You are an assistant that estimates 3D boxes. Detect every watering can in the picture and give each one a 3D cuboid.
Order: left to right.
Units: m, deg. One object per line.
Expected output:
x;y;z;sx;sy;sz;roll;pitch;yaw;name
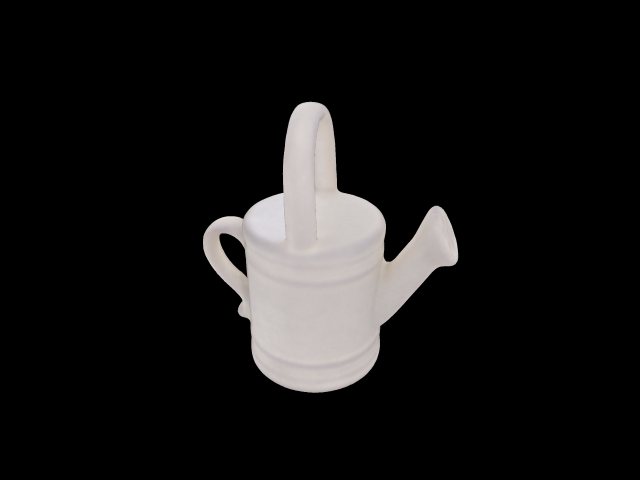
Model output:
0.004;0.000;0.402;0.173;0.194;0.100;-5;30;-8;watering can
